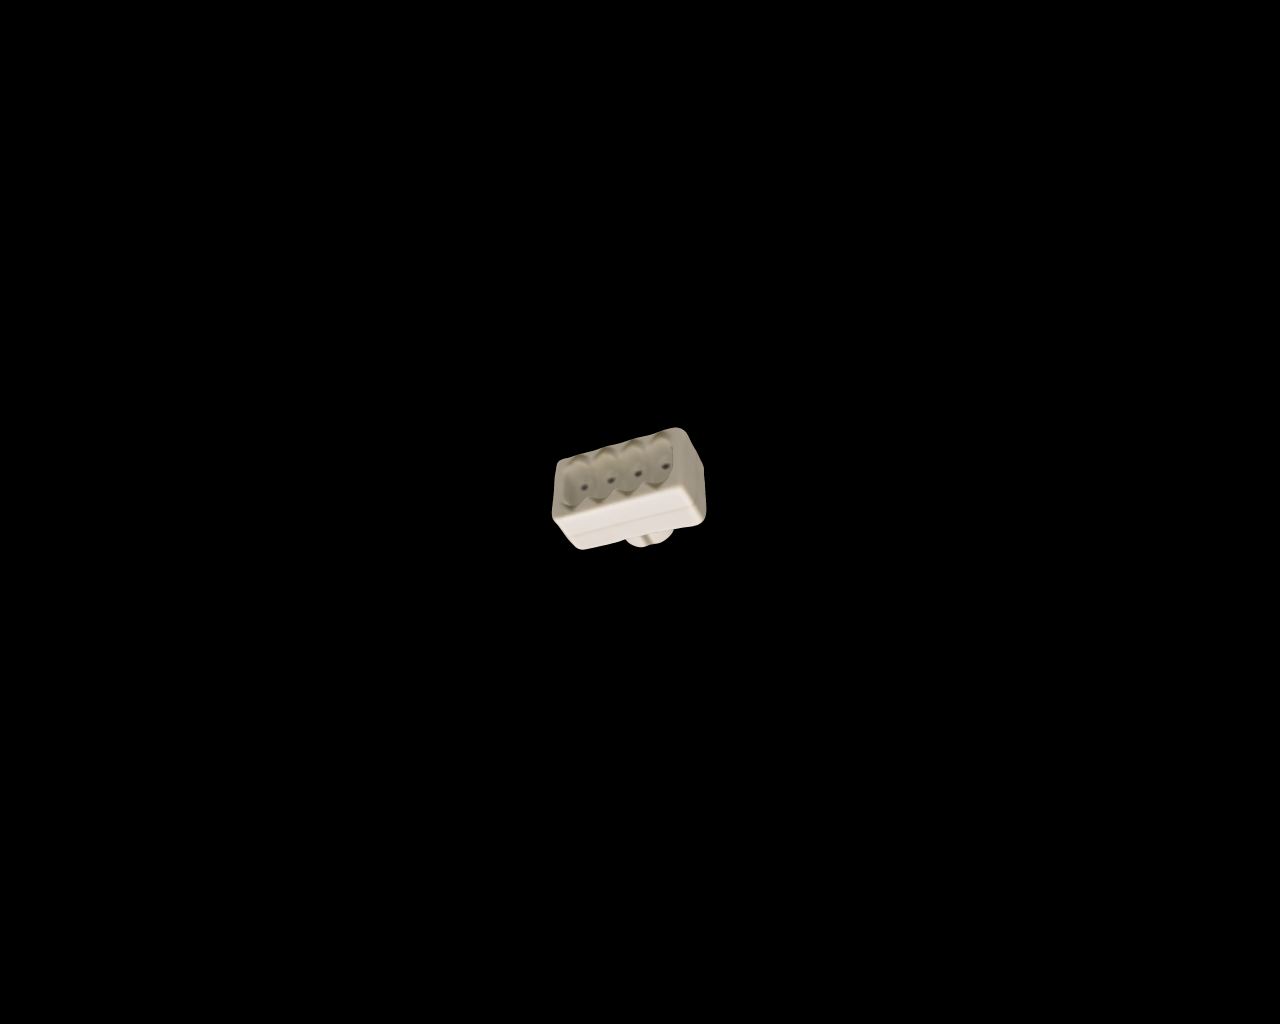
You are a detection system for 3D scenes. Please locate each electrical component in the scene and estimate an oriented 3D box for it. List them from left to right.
[{"bbox_3d":[0.001,-0.003,0.650,0.083,0.047,0.075,-14,-40,17],"label":"electrical component"}]
